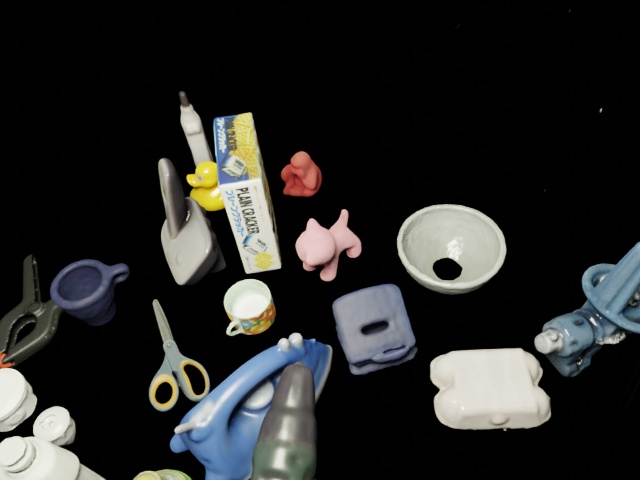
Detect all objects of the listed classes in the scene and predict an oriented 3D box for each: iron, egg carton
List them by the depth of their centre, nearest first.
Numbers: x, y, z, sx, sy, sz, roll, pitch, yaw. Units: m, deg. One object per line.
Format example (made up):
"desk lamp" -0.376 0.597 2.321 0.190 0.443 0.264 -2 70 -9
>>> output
"iron" -0.080 0.196 0.756 0.118 0.142 0.259 34 62 29
"egg carton" 0.226 0.201 0.767 0.150 0.069 0.107 -4 50 3

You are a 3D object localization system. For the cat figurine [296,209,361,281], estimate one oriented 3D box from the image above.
"cat figurine" 0.008 0.003 0.921 0.067 0.118 0.128 30 60 27

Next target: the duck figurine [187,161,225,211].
"duck figurine" -0.194 -0.108 1.054 0.104 0.086 0.077 -12 51 -4

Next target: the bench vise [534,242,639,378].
"bench vise" 0.387 0.088 0.746 0.208 0.220 0.121 -39 57 -24

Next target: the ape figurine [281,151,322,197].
"ape figurine" -0.033 -0.123 1.046 0.076 0.092 0.077 -27 53 -15

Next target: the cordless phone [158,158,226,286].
"cordless phone" -0.225 -0.029 0.928 0.094 0.185 0.147 -24 52 -13

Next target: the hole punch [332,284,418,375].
"hole punch" 0.080 0.129 0.828 0.109 0.091 0.101 -15 51 -7

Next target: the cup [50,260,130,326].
"cup" -0.348 0.086 0.905 0.118 0.095 0.091 -25 53 -14

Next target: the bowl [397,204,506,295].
"bowl" 0.205 0.026 0.910 0.167 0.075 0.167 -3 51 4

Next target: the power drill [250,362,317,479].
"power drill" -0.035 0.281 0.638 0.075 0.209 0.229 3 51 9

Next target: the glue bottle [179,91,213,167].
"glue bottle" -0.238 -0.207 1.082 0.037 0.173 0.078 -18 51 -8
